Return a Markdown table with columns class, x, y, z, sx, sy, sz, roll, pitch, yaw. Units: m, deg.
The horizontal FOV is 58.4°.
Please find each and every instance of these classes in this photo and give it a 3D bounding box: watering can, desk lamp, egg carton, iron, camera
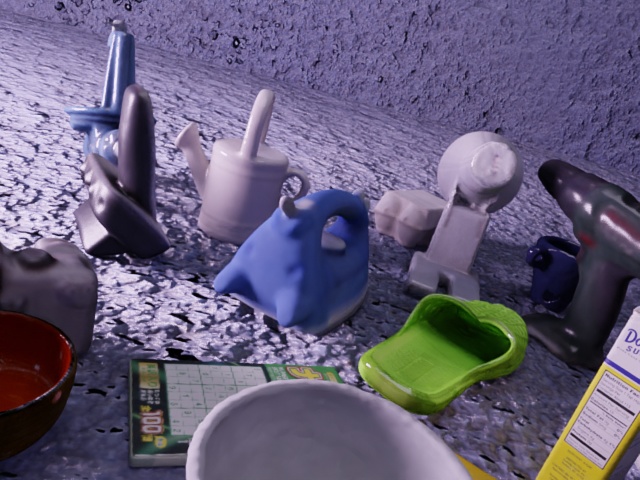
| class | x | y | z | sx | sy | sz | roll | pitch | yaw |
| --- | --- | --- | --- | --- | --- | --- | --- | --- | --- |
| watering can | -0.099 | -0.101 | 0.742 | 0.173 | 0.194 | 0.100 | 7 | 22 | -22 |
| desk lamp | 0.205 | -0.039 | 0.778 | 0.118 | 0.213 | 0.203 | 18 | 21 | 7 |
| egg carton | 0.162 | -0.037 | 0.948 | 0.151 | 0.069 | 0.107 | -7 | 30 | -46 |
| iron | 0.006 | 0.002 | 0.631 | 0.118 | 0.141 | 0.259 | 25 | 22 | 22 |
| camera | -0.259 | 0.024 | 0.440 | 0.144 | 0.101 | 0.136 | -2 | 27 | -39 |

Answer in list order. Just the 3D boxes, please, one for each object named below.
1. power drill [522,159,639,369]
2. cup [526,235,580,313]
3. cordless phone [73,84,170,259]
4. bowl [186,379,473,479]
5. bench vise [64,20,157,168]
| class | x | y | z | sx | sy | sz | roll | pitch | yaw |
| --- | --- | --- | --- | --- | --- | --- | --- | --- | --- |
| power drill | 0.322 | 0.033 | 0.687 | 0.076 | 0.208 | 0.228 | 0 | 26 | -36 |
| cup | 0.326 | 0.052 | 0.805 | 0.118 | 0.095 | 0.091 | 5 | 23 | -26 |
| cordless phone | -0.212 | -0.086 | 0.634 | 0.094 | 0.185 | 0.147 | 0 | 26 | -36 |
| bowl | 0.004 | 0.158 | 0.326 | 0.167 | 0.075 | 0.167 | 14 | 21 | -5 |
| bench vise | -0.262 | -0.174 | 0.774 | 0.206 | 0.220 | 0.122 | 32 | 26 | 36 |
